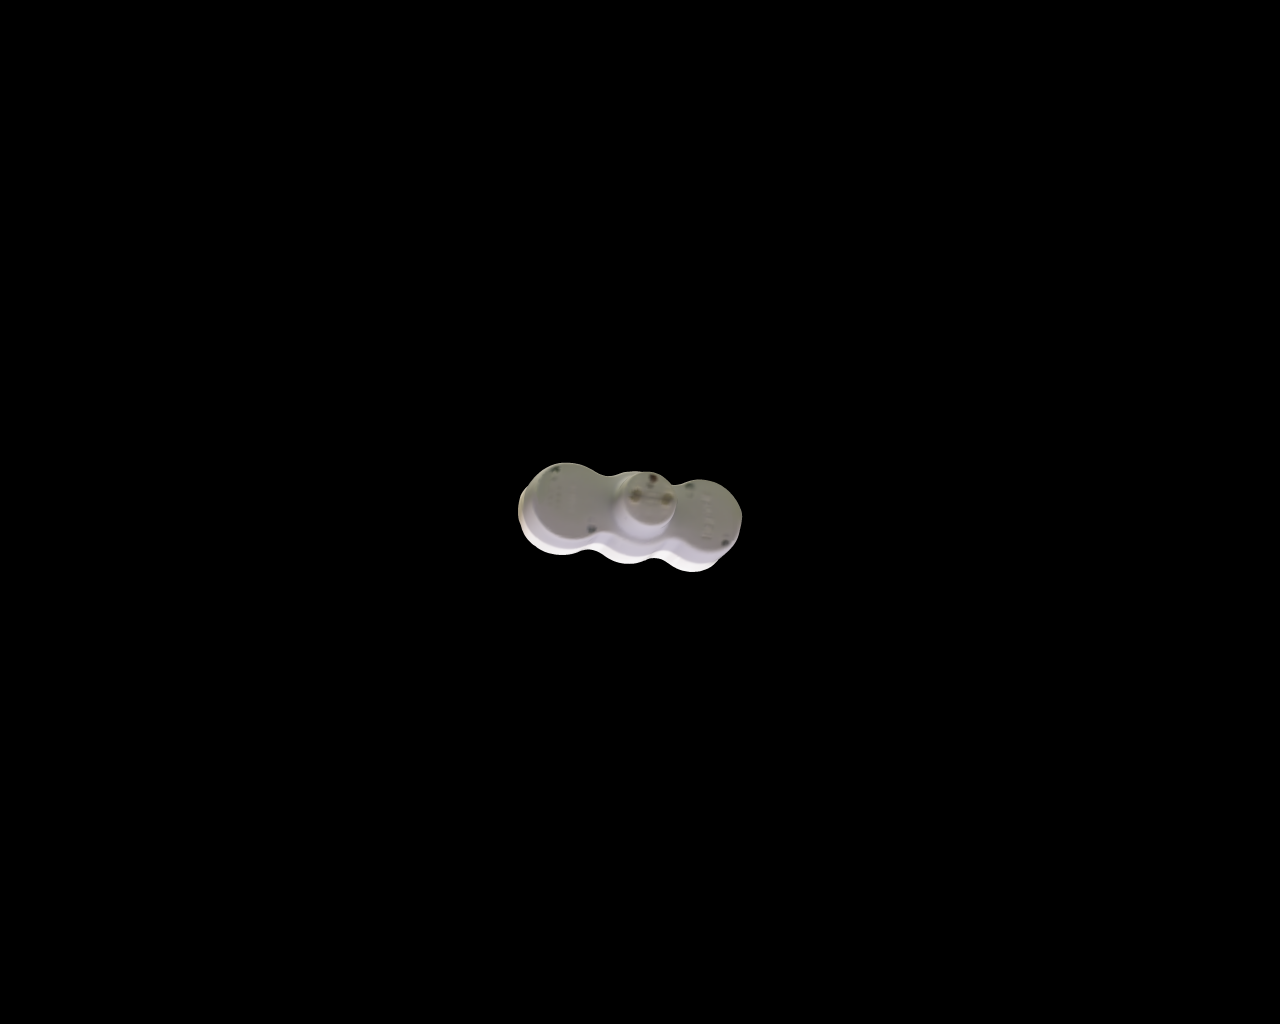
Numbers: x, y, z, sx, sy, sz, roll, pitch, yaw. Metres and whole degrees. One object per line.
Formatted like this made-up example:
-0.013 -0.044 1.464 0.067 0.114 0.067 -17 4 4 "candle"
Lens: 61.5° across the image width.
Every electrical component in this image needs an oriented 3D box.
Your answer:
0.001 -0.003 0.650 0.138 0.052 0.073 8 -23 -18 "electrical component"
